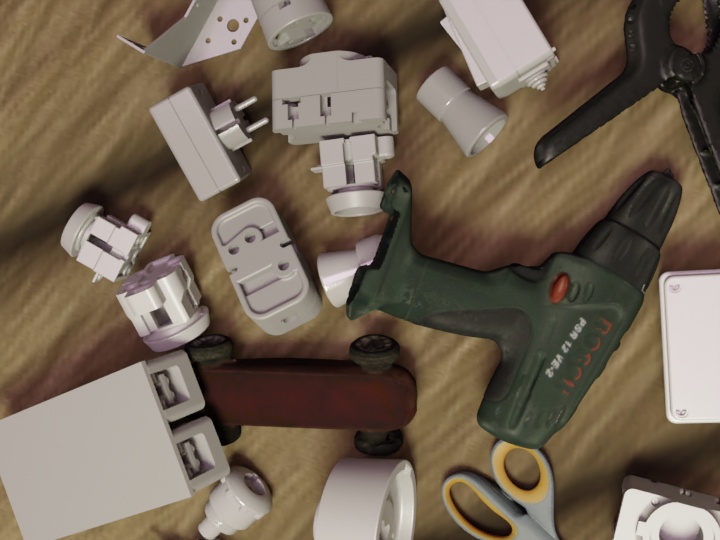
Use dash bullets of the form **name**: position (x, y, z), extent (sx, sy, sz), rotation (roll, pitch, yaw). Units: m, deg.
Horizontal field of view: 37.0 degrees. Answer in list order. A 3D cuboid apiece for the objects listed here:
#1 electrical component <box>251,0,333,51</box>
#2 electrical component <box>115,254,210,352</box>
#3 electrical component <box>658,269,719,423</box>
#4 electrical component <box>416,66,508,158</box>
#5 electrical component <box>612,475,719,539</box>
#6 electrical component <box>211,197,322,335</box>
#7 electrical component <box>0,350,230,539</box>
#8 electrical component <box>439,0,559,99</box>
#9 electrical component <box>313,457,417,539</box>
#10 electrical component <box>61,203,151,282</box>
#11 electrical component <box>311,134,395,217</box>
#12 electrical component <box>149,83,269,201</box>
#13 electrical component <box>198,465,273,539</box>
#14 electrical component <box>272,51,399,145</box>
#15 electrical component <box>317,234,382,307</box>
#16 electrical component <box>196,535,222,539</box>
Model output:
- **electrical component**: position (-0.056, -0.206, 0.842), extent (0.055, 0.055, 0.047), rotation (-26, 82, 12)
- **electrical component**: position (-0.156, 0.028, 0.864), extent (0.058, 0.078, 0.057), rotation (-20, 108, 12)
- **electrical component**: position (0.273, 0.052, 0.775), extent (0.109, 0.056, 0.108), rotation (-3, 91, 13)
- **electrical component**: position (0.075, -0.124, 0.822), extent (0.044, 0.044, 0.065), rotation (-46, 77, 10)
- **electrical component**: position (0.234, 0.190, 0.788), extent (0.089, 0.056, 0.050), rotation (13, 95, 12)
- **electrical component**: position (-0.071, -0.001, 0.840), extent (0.054, 0.059, 0.095), rotation (-27, 68, 2)
- **electrical component**: position (-0.202, 0.143, 0.858), extent (0.186, 0.060, 0.105), rotation (-22, 87, 30)
- **electrical component**: position (0.104, -0.170, 0.802), extent (0.061, 0.062, 0.096), rotation (-31, 85, 12)
- **electrical component**: position (-0.001, 0.194, 0.817), extent (0.060, 0.108, 0.108), rotation (5, 93, 19)
- **electrical component**: position (-0.211, -0.024, 0.886), extent (0.055, 0.048, 0.066), rotation (29, 97, 2)
- **electrical component**: position (-0.004, -0.072, 0.839), extent (0.066, 0.048, 0.055), rotation (-6, 83, 13)
- **electrical component**: position (-0.109, -0.110, 0.851), extent (0.076, 0.047, 0.083), rotation (-26, 99, 12)
- **electrical component**: position (-0.105, 0.193, 0.870), extent (0.048, 0.048, 0.062), rotation (47, 107, 7)
- **electrical component**: position (-0.019, -0.134, 0.832), extent (0.089, 0.050, 0.055), rotation (-4, 81, 17)
- **electrical component**: position (0.000, 0.000, 0.840), extent (0.055, 0.045, 0.045), rotation (-19, 88, 12)
- **electrical component**: position (-0.147, 0.252, 0.881), extent (0.079, 0.043, 0.077), rotation (30, 98, 11)
